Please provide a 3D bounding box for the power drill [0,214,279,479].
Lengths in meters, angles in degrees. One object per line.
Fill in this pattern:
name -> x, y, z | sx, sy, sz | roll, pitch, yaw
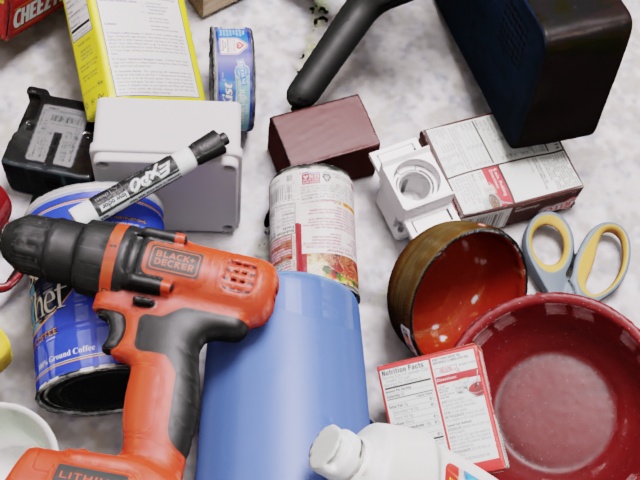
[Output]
power drill -> -0.131, 0.076, 0.662 | 0.184, 0.057, 0.187 | 11, 65, 4

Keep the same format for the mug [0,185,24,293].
mug -> -0.271, -0.004, 0.791 | 0.117, 0.093, 0.081 | 27, 59, -10

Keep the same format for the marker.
marker -> -0.116, -0.042, 0.736 | 0.121, 0.020, 0.020 | -31, 71, -13

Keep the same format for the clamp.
clamp -> 0.043, -0.203, 0.855 | 0.036, 0.210, 0.164 | 33, 44, -39

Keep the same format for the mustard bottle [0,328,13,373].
mustard bottle -> -0.302, 0.101, 0.689 | 0.096, 0.058, 0.191 | 45, 65, 8

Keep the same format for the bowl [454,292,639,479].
bowl -> 0.168, 0.121, 0.766 | 0.162, 0.055, 0.162 | -3, 76, 14

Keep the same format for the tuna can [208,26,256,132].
tuna can -> -0.072, -0.130, 0.864 | 0.033, 0.086, 0.086 | -1, 65, -8

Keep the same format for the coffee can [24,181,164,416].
coffee can -> -0.156, 0.043, 0.765 | 0.102, 0.103, 0.140 | -7, 66, -8

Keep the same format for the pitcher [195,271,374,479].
pitcher -> -0.015, 0.151, 0.723 | 0.145, 0.149, 0.243 | -6, 61, 9

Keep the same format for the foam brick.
foam brick -> 0.003, -0.076, 0.863 | 0.078, 0.053, 0.051 | -16, 67, -13

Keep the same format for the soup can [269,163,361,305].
soup can -> -0.005, 0.001, 0.817 | 0.068, 0.068, 0.102 | 0, 64, -5

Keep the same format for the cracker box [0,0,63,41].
cracker box -> -0.287, -0.280, 0.909 | 0.214, 0.072, 0.164 | 36, 52, 11

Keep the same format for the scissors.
scissors -> 0.176, 0.059, 0.832 | 0.096, 0.016, 0.201 | 32, 69, 7

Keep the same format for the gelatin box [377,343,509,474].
gelatin box -> 0.085, 0.123, 0.742 | 0.073, 0.030, 0.089 | -15, 74, 12

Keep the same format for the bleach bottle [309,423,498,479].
bleach bottle -> 0.091, 0.196, 0.666 | 0.250, 0.068, 0.102 | 37, 55, -24

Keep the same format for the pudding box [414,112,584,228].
pudding box -> 0.146, -0.059, 0.874 | 0.113, 0.039, 0.090 | -14, 64, -14

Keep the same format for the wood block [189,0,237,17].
wood block -> -0.040, -0.295, 0.942 | 0.205, 0.090, 0.091 | -31, 71, -18

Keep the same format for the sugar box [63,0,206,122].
sugar box -> -0.154, -0.183, 0.848 | 0.093, 0.048, 0.176 | -5, 76, -43
